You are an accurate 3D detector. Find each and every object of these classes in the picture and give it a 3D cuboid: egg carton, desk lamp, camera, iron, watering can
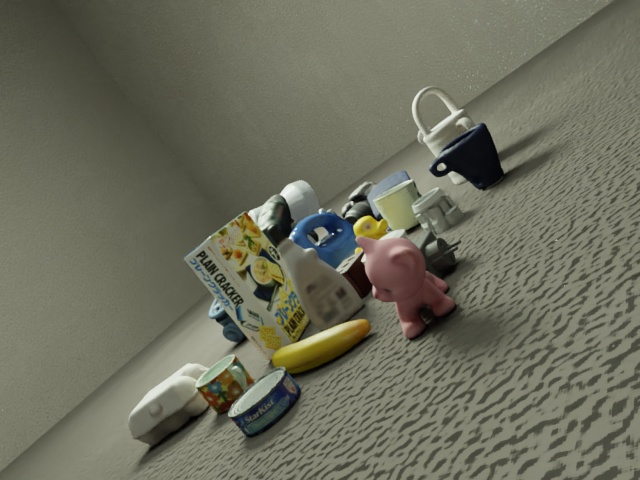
[{"bbox_3d":[-0.245,0.272,0.951,0.150,0.069,0.107,-36,6,11],"label":"egg carton"},{"bbox_3d":[-0.068,-0.019,1.436,0.204,0.213,0.117,-41,7,-29],"label":"desk lamp"},{"bbox_3d":[0.099,-0.067,1.373,0.143,0.101,0.137,-31,9,48],"label":"camera"},{"bbox_3d":[0.011,0.004,1.149,0.118,0.141,0.259,-33,8,37],"label":"iron"},{"bbox_3d":[0.251,-0.214,1.143,0.101,0.194,0.172,-42,8,-35],"label":"watering can"}]

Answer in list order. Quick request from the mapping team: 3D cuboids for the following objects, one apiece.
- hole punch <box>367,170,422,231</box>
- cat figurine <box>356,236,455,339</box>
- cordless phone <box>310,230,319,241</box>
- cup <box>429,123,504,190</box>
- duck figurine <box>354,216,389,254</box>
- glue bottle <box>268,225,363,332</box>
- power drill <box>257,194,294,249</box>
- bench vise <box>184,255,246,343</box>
[{"bbox_3d":[0.160,-0.086,1.201,0.108,0.091,0.101,-36,6,13],"label":"hole punch"},{"bbox_3d":[0.083,0.035,0.605,0.067,0.118,0.128,-37,6,8],"label":"cat figurine"},{"bbox_3d":[-0.089,-0.005,1.592,0.094,0.185,0.148,-30,10,49],"label":"cordless phone"},{"bbox_3d":[0.249,-0.124,0.951,0.118,0.095,0.091,-37,6,1],"label":"cup"},{"bbox_3d":[0.090,0.001,0.975,0.104,0.086,0.078,-31,9,47],"label":"duck figurine"},{"bbox_3d":[-0.017,0.048,0.821,0.078,0.173,0.037,-38,6,-5],"label":"glue bottle"},{"bbox_3d":[-0.060,0.002,1.255,0.075,0.208,0.230,-36,6,13],"label":"power drill"},{"bbox_3d":[-0.206,0.102,1.294,0.121,0.220,0.207,-36,6,17],"label":"bench vise"}]
